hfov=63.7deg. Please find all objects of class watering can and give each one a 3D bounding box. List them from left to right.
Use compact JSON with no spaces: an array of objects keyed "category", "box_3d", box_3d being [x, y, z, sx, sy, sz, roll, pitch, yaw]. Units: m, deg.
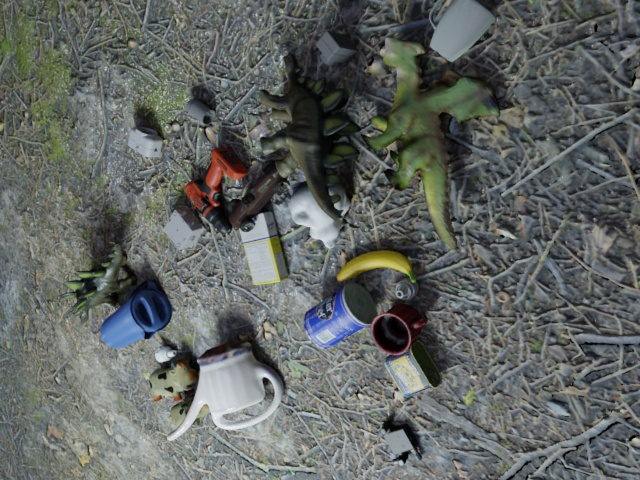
[{"category":"watering can","box_3d":[-0.272,0.402,1.380,0.347,0.226,0.103,-18,-7,5]}]

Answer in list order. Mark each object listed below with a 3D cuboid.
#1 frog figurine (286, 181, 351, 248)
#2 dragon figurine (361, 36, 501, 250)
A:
[{"category":"frog figurine","box_3d":[0.003,-0.057,1.137,0.138,0.159,0.122,-15,2,-31]},{"category":"dragon figurine","box_3d":[0.227,-0.210,0.985,0.240,0.413,0.123,-37,-10,25]}]
